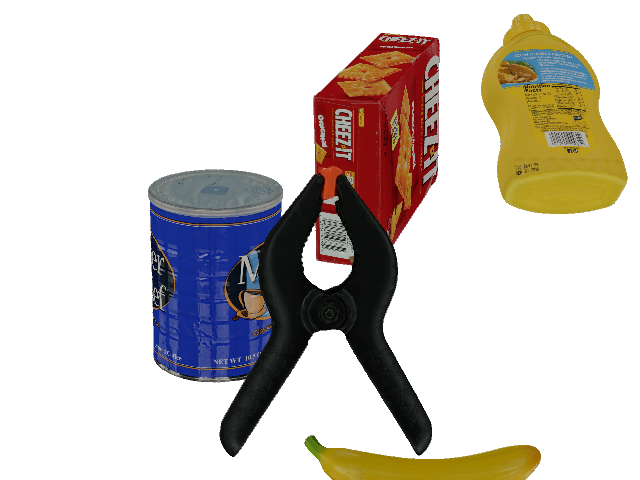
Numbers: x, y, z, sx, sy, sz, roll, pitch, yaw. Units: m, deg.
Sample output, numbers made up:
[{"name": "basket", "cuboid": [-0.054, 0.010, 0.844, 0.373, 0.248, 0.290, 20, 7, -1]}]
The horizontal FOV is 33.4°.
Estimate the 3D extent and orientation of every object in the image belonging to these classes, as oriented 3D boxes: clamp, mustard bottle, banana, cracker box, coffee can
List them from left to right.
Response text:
[{"name": "coffee can", "cuboid": [-0.082, 0.025, 0.836, 0.103, 0.140, 0.103, 1, 20, -1]}, {"name": "clamp", "cuboid": [-0.006, 0.046, 0.605, 0.120, 0.171, 0.039, -9, 1, -9]}, {"name": "cracker box", "cuboid": [0.060, -0.093, 1.034, 0.072, 0.164, 0.213, 8, 28, 18]}, {"name": "banana", "cuboid": [0.087, 0.184, 0.859, 0.197, 0.037, 0.069, 5, 38, -5]}, {"name": "mustard bottle", "cuboid": [0.182, -0.113, 0.875, 0.096, 0.191, 0.058, -1, -34, -6]}]
